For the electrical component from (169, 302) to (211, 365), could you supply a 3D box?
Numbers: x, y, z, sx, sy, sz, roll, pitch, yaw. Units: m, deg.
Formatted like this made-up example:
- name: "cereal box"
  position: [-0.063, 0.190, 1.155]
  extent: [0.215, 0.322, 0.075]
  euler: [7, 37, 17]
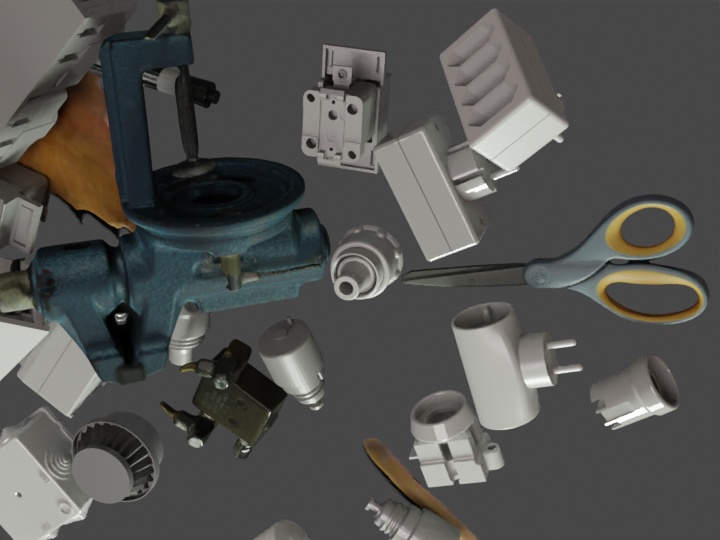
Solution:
- name: "electrical component"
  position: [-0.133, 0.040, 0.801]
  extent: [0.043, 0.043, 0.062]
  euler: [12, 117, 13]

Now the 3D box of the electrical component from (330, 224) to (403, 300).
- name: "electrical component"
  position: [0.000, 0.000, 0.727]
  extent: [0.048, 0.062, 0.048]
  euler: [7, 115, 15]

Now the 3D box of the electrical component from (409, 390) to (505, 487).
- name: "electrical component"
  position: [0.064, 0.120, 0.769]
  extent: [0.066, 0.048, 0.055]
  euler: [-11, 116, 22]

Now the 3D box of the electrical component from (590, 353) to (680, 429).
- name: "electrical component"
  position: [0.183, 0.082, 0.717]
  extent: [0.046, 0.040, 0.040]
  euler: [-32, 100, 34]

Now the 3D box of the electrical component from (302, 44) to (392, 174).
- name: "electrical component"
  position: [-0.009, -0.099, 0.686]
  extent: [0.042, 0.063, 0.081]
  euler: [10, 116, 15]

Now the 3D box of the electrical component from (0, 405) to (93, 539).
- name: "electrical component"
  position: [-0.275, 0.176, 0.906]
  extent: [0.100, 0.048, 0.099]
  euler: [-34, 99, 28]

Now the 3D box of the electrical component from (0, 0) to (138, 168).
- name: "electrical component"
  position: [-0.239, -0.156, 0.720]
  extent: [0.186, 0.060, 0.105]
  euler: [-38, 88, 37]

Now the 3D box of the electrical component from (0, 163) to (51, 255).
- name: "electrical component"
  position: [-0.267, -0.051, 0.794]
  extent: [0.081, 0.063, 0.042]
  euler: [26, 118, 6]

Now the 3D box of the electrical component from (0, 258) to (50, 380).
- name: "electrical component"
  position: [-0.322, 0.047, 0.813]
  extent: [0.105, 0.060, 0.186]
  euler: [16, 144, -35]

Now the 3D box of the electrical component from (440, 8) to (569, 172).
- name: "electrical component"
  position: [0.097, -0.101, 0.649]
  extent: [0.076, 0.083, 0.047]
  euler: [26, 128, -38]

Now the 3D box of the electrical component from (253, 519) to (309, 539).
- name: "electrical component"
  position: [-0.074, 0.233, 0.868]
  extent: [0.040, 0.040, 0.078]
  euler: [47, 119, -5]

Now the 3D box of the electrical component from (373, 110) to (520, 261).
- name: "electrical component"
  position: [0.064, -0.061, 0.688]
  extent: [0.076, 0.047, 0.083]
  euler: [-21, 105, 25]

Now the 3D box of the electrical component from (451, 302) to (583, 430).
- name: "electrical component"
  position: [0.110, 0.062, 0.728]
  extent: [0.079, 0.044, 0.077]
  euler: [-10, 109, 22]

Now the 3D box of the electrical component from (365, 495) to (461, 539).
- name: "electrical component"
  position: [0.040, 0.197, 0.814]
  extent: [0.078, 0.040, 0.040]
  euler: [33, 119, 3]

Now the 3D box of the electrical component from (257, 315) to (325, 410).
- name: "electrical component"
  position: [-0.045, 0.072, 0.788]
  extent: [0.040, 0.040, 0.078]
  euler: [-8, 128, 21]

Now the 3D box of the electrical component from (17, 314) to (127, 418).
- name: "electrical component"
  position: [-0.211, 0.052, 0.822]
  extent: [0.061, 0.061, 0.096]
  euler: [38, 119, -1]
